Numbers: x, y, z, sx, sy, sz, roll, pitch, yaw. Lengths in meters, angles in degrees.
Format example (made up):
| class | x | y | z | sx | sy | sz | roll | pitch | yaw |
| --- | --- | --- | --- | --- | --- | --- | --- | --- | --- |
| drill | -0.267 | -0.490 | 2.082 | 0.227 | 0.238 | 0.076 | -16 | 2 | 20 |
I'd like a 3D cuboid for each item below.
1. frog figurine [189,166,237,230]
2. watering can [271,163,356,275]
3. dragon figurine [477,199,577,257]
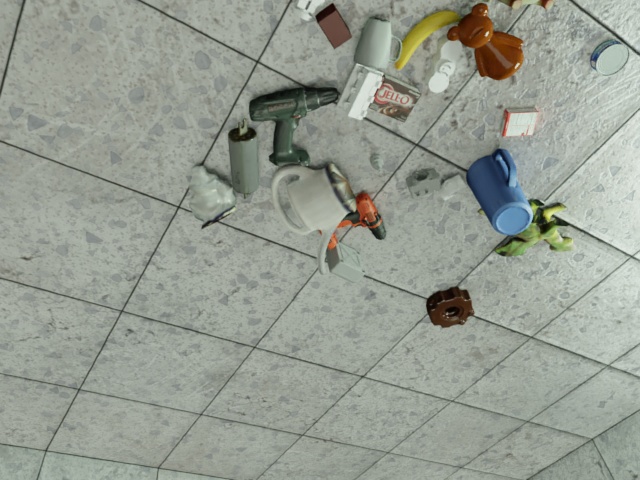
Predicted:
| class | x | y | z | sx | sy | sz | roll | pitch | yaw |
| --- | --- | --- | --- | --- | --- | --- | --- | --- | --- |
| frog figurine | -0.311 | -0.128 | 1.436 | 0.136 | 0.159 | 0.124 | -28 | 2 | 26 |
| watering can | 0.005 | -0.075 | 1.481 | 0.223 | 0.343 | 0.106 | -25 | 18 | 15 |
| dragon figurine | 0.651 | -0.015 | 1.659 | 0.410 | 0.125 | 0.237 | 5 | -43 | -10 |
